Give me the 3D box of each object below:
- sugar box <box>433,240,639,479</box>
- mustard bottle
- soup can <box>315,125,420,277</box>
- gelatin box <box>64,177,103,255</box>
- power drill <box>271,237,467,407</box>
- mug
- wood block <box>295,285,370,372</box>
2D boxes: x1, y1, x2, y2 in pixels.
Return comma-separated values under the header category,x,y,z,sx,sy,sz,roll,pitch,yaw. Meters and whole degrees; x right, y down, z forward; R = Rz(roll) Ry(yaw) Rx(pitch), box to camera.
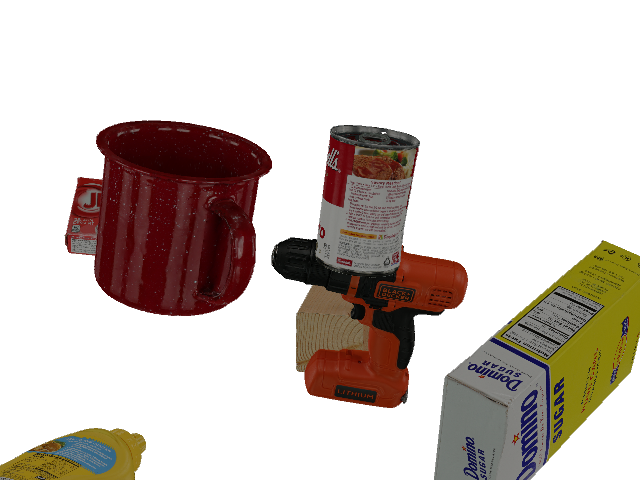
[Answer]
category,x,y,z,sx,sy,sz,roll,pitch,yaw
sugar box,0.136,0.080,0.634,0.048,0.093,0.175,24,41,30
mustard bottle,-0.206,0.195,0.853,0.096,0.058,0.191,6,15,29
soup can,0.035,-0.031,0.810,0.068,0.102,0.068,7,17,-2
gelatin box,-0.181,-0.020,0.969,0.089,0.073,0.030,6,-43,-6
power drill,0.034,0.079,1.038,0.184,0.188,0.057,11,43,-2
mug,-0.071,-0.007,0.569,0.093,0.081,0.117,-8,29,-39
wood block,0.031,0.104,1.497,0.091,0.090,0.206,4,20,10
